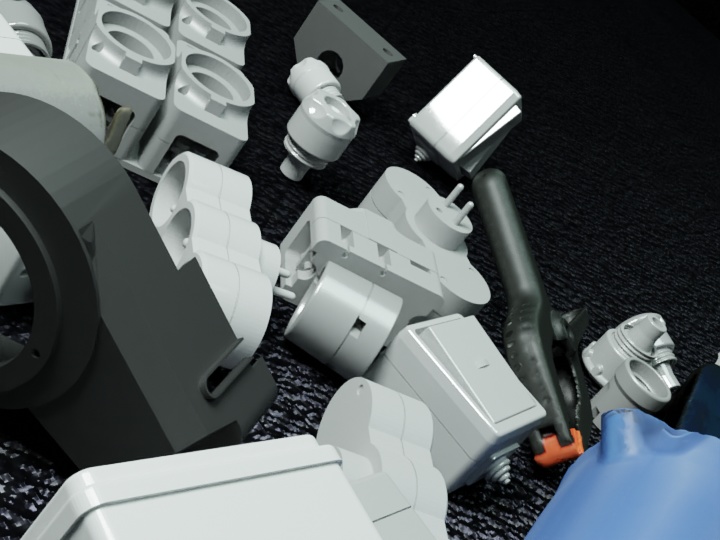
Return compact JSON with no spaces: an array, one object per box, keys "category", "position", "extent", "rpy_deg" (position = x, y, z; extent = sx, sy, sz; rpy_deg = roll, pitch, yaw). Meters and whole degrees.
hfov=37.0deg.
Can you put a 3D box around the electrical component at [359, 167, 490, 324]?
[{"category":"electrical component","position":[0.051,-0.025,0.731],"extent":[0.052,0.073,0.138],"rpy_deg":[17,35,-35]}]

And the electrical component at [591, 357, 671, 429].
[{"category":"electrical component","position":[0.186,0.090,0.746],"extent":[0.040,0.046,0.040],"rpy_deg":[29,29,-18]}]

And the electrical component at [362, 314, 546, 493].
[{"category":"electrical component","position":[0.057,0.076,0.601],"extent":[0.096,0.061,0.062],"rpy_deg":[50,30,20]}]

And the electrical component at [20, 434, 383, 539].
[{"category":"electrical component","position":[-0.063,0.111,0.356],"extent":[0.109,0.108,0.056],"rpy_deg":[1,48,-49]}]

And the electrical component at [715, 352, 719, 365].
[{"category":"electrical component","position":[0.314,0.109,0.865],"extent":[0.056,0.050,0.089],"rpy_deg":[30,29,-15]}]

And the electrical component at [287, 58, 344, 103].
[{"category":"electrical component","position":[-0.029,-0.136,0.845],"extent":[0.035,0.035,0.061],"rpy_deg":[-3,50,-51]}]

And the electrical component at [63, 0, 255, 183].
[{"category":"electrical component","position":[-0.131,-0.137,0.698],"extent":[0.105,0.060,0.186],"rpy_deg":[25,31,-24]}]

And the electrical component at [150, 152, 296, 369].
[{"category":"electrical component","position":[-0.068,-0.002,0.580],"extent":[0.074,0.052,0.138],"rpy_deg":[21,32,-29]}]

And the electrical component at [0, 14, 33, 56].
[{"category":"electrical component","position":[-0.221,-0.106,0.554],"extent":[0.089,0.050,0.055],"rpy_deg":[-5,49,-53]}]

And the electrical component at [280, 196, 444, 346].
[{"category":"electrical component","position":[0.000,0.000,0.658],"extent":[0.089,0.050,0.055],"rpy_deg":[26,30,-22]}]

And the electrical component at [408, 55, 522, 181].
[{"category":"electrical component","position":[0.087,-0.119,0.901],"extent":[0.061,0.096,0.061],"rpy_deg":[45,-1,13]}]

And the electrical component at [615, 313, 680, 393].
[{"category":"electrical component","position":[0.224,0.068,0.829],"extent":[0.048,0.048,0.062],"rpy_deg":[6,48,-45]}]

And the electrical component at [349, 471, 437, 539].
[{"category":"electrical component","position":[-0.026,0.109,0.429],"extent":[0.047,0.083,0.075],"rpy_deg":[-5,50,-53]}]

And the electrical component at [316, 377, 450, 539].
[{"category":"electrical component","position":[-0.003,0.104,0.496],"extent":[0.074,0.052,0.138],"rpy_deg":[25,31,-24]}]

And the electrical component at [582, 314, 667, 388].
[{"category":"electrical component","position":[0.198,0.059,0.790],"extent":[0.048,0.062,0.048],"rpy_deg":[29,29,-18]}]

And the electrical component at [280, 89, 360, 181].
[{"category":"electrical component","position":[-0.032,-0.089,0.741],"extent":[0.043,0.062,0.043],"rpy_deg":[29,29,-18]}]

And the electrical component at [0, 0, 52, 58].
[{"category":"electrical component","position":[-0.198,-0.125,0.618],"extent":[0.043,0.043,0.062],"rpy_deg":[9,40,-43]}]

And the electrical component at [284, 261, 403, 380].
[{"category":"electrical component","position":[-0.010,0.028,0.602],"extent":[0.047,0.055,0.055],"rpy_deg":[31,28,-6]}]

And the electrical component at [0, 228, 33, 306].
[{"category":"electrical component","position":[-0.136,-0.001,0.503],"extent":[0.076,0.047,0.066],"rpy_deg":[51,30,21]}]
